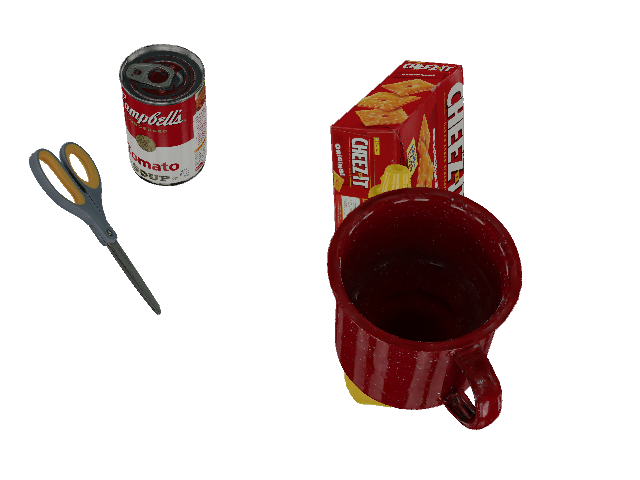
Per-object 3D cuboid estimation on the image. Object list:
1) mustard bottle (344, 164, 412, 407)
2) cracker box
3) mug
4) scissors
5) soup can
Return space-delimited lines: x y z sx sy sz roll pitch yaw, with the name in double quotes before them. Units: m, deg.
"mustard bottle" 0.054 0.031 0.856 0.058 0.192 0.096 7 26 6
"cracker box" 0.082 -0.068 1.044 0.072 0.164 0.213 8 28 22
"mug" 0.055 0.042 0.534 0.093 0.117 0.081 -25 -30 -16
"scissors" -0.218 -0.022 1.087 0.016 0.201 0.096 -28 25 25
"soup can" -0.129 -0.103 0.885 0.068 0.068 0.102 0 -37 -5
